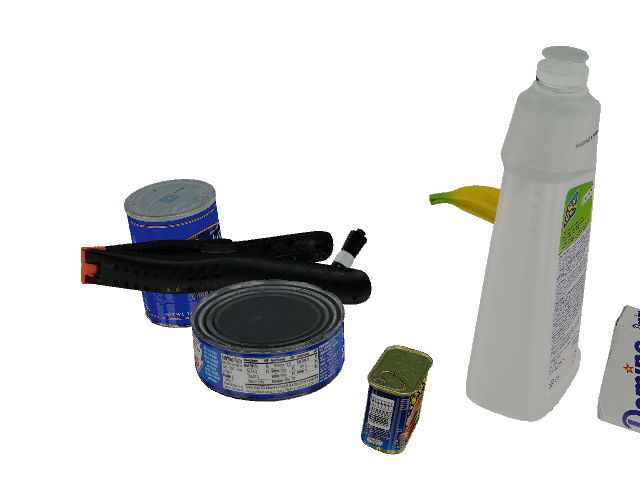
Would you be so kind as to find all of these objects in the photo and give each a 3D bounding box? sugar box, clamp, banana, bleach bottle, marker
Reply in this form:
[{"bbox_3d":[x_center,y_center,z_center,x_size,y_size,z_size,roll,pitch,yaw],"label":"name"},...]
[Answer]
[{"bbox_3d":[0.310,0.121,0.827,0.176,0.093,0.048,14,28,22],"label":"sugar box"},{"bbox_3d":[-0.069,0.020,0.791,0.209,0.036,0.165,-1,11,-16],"label":"clamp"},{"bbox_3d":[0.193,-0.011,1.073,0.069,0.037,0.198,-34,39,-13],"label":"banana"},{"bbox_3d":[0.148,-0.007,0.708,0.068,0.251,0.102,16,33,24],"label":"bleach bottle"},{"bbox_3d":[0.010,0.040,1.022,0.020,0.121,0.020,28,-18,10],"label":"marker"}]

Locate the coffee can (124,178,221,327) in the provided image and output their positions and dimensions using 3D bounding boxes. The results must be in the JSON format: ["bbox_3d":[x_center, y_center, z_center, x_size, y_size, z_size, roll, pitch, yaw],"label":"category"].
[{"bbox_3d":[-0.161,0.014,1.218,0.103,0.140,0.103,-5,26,2],"label":"coffee can"}]

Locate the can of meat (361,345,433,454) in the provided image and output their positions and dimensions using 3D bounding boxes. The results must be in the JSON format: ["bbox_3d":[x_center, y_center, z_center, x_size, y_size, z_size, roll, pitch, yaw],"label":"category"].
[{"bbox_3d":[0.085,0.181,1.210,0.057,0.084,0.102,15,24,15],"label":"can of meat"}]

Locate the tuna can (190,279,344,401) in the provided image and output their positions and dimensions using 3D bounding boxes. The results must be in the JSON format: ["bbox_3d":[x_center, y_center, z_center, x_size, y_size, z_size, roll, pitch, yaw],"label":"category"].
[{"bbox_3d":[-0.029,0.055,0.596,0.086,0.034,0.086,-2,23,0],"label":"tuna can"}]
